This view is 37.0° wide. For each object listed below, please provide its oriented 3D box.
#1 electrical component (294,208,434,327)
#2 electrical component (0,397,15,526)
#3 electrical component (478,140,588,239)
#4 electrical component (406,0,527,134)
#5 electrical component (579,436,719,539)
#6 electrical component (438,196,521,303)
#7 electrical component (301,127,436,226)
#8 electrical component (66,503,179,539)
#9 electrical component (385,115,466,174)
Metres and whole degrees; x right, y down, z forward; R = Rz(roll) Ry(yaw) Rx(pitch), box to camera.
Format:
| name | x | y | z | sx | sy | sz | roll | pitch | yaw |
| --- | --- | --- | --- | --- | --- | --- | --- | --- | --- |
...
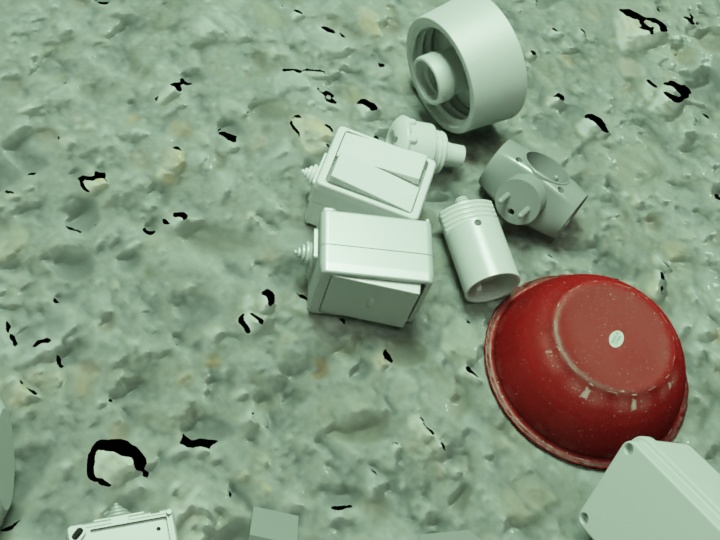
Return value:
| name | x | y | z | sx | sy | sz | roll | pitch | yaw |
| --- | --- | --- | --- | --- | --- | --- | --- | --- | --- |
| electrical component | 0.000 | 0.000 | 0.774 | 0.096 | 0.061 | 0.061 | 6 | 58 | -10 |
| electrical component | -0.236 | 0.113 | 0.636 | 0.051 | 0.080 | 0.080 | -3 | 60 | -9 |
| electrical component | 0.130 | -0.059 | 0.844 | 0.077 | 0.044 | 0.079 | 37 | 32 | 10 |
| electrical component | 0.079 | -0.162 | 0.870 | 0.060 | 0.108 | 0.108 | -25 | 68 | -19 |
| electrical component | 0.203 | 0.168 | 0.682 | 0.057 | 0.078 | 0.113 | 12 | 24 | -36 |
| electrical component | 0.089 | -0.021 | 0.820 | 0.043 | 0.043 | 0.081 | -7 | 61 | -18 |
| electrical component | 0.002 | -0.064 | 0.814 | 0.096 | 0.061 | 0.061 | 20 | 56 | -1 |
| electrical component | -0.136 | 0.185 | 0.627 | 0.062 | 0.061 | 0.096 | -7 | 61 | -18 |
| electrical component | 0.053 | -0.096 | 0.858 | 0.062 | 0.048 | 0.048 | 8 | 57 | -16 |
